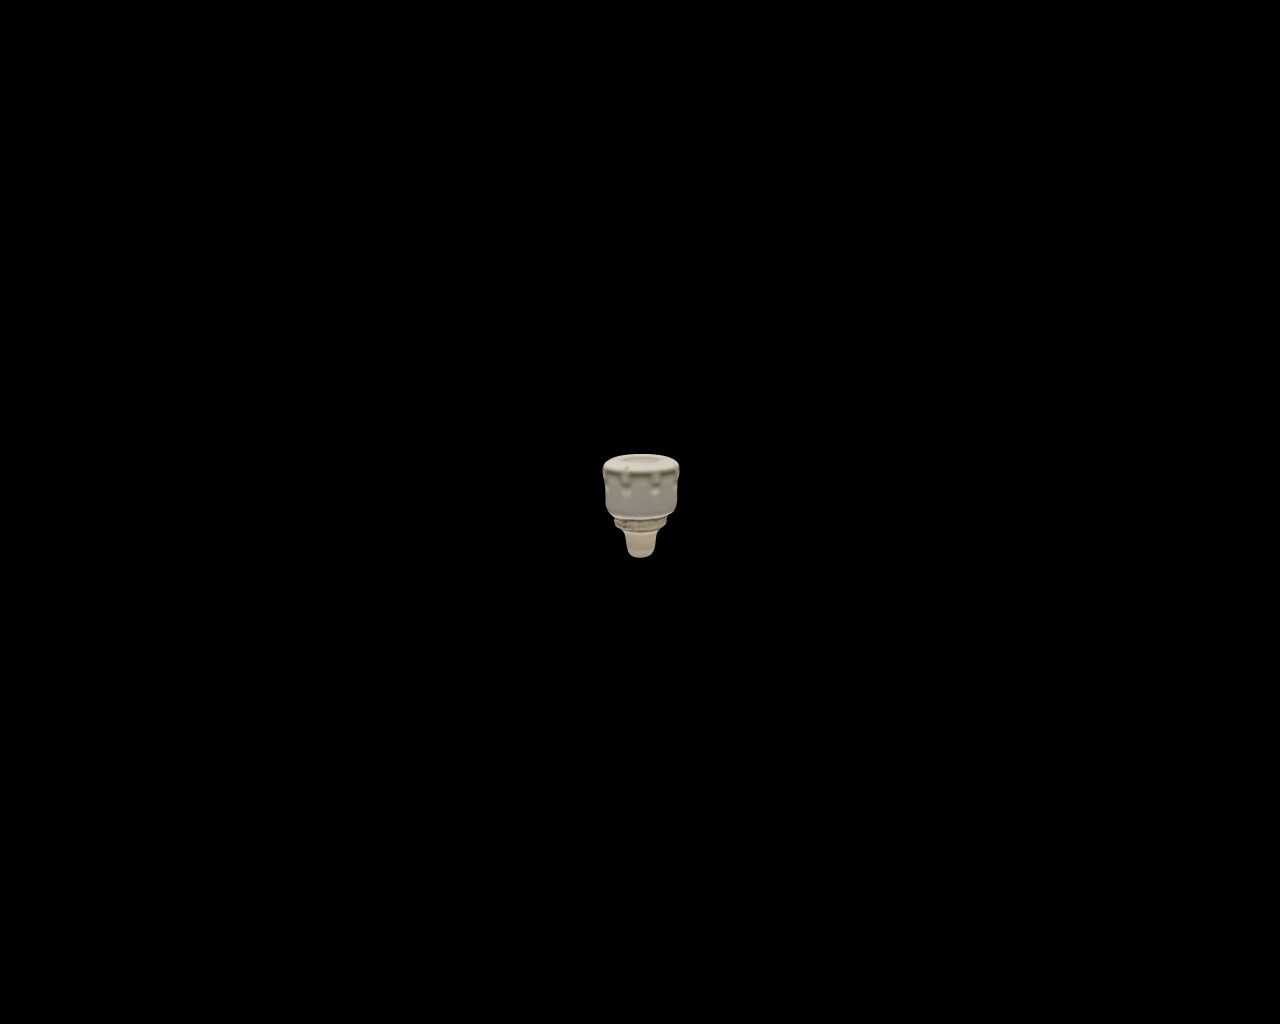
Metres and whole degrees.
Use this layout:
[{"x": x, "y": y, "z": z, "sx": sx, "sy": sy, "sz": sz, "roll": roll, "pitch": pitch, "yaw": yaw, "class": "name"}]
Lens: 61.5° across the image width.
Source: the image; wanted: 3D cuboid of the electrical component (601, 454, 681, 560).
[{"x": 0.001, "y": -0.003, "z": 0.650, "sx": 0.048, "sy": 0.062, "sz": 0.048, "roll": 0, "pitch": 11, "yaw": 0, "class": "electrical component"}]
